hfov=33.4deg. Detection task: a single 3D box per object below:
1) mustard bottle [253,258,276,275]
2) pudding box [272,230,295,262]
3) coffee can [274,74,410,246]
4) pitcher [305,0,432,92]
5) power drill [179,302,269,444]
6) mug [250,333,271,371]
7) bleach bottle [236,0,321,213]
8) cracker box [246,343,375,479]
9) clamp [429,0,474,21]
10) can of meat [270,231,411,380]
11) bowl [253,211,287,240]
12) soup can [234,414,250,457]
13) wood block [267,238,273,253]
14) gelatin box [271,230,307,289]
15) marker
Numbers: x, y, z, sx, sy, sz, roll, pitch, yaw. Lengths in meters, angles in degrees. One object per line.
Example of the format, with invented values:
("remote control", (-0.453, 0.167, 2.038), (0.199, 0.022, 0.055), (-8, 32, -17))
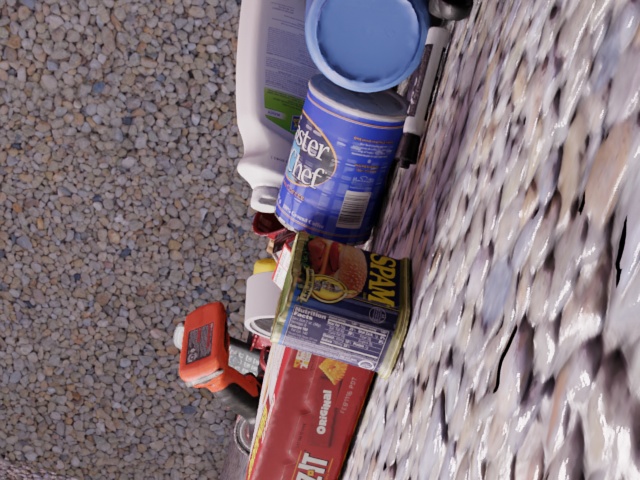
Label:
("mustard bottle", (-0.060, 0.124, 1.545), (0.096, 0.058, 0.192), (-3, -81, -53))
("pudding box", (-0.008, 0.002, 1.272), (0.113, 0.090, 0.039), (-95, -20, -77))
("coffee can", (0.021, -0.079, 1.043), (0.102, 0.103, 0.140), (-81, 8, -65))
("pitcher", (0.048, -0.231, 1.005), (0.145, 0.149, 0.242), (-34, 17, 16))
("power drill", (-0.090, 0.159, 1.274), (0.057, 0.187, 0.184), (-25, 38, 19))
("mug", (-0.032, 0.105, 1.231), (0.093, 0.081, 0.117), (112, 174, -60))
("bleach bottle", (-0.050, -0.154, 1.128), (0.068, 0.102, 0.251), (155, 125, -63))
("cracker box", (-0.005, 0.110, 0.884), (0.213, 0.072, 0.164), (-87, 12, -71))
("clamp", (0.109, -0.228, 0.834), (0.171, 0.039, 0.120), (-94, 21, -81))
("can of meat", (0.015, 0.042, 0.745), (0.102, 0.084, 0.057), (-81, 7, -62))
("bowl", (-0.009, -0.044, 1.401), (0.162, 0.055, 0.162), (-32, 24, 16))
("soup can", (-0.081, 0.252, 1.468), (0.102, 0.068, 0.068), (-95, 21, -83))
("wood block", (-0.022, -0.018, 1.567), (0.206, 0.090, 0.091), (134, 151, -84))
("gelatin box", (-0.003, 0.043, 1.027), (0.030, 0.089, 0.073), (-34, -18, -28))
("marker", (0.085, -0.118, 0.888), (0.020, 0.020, 0.121), (135, 151, -83))
